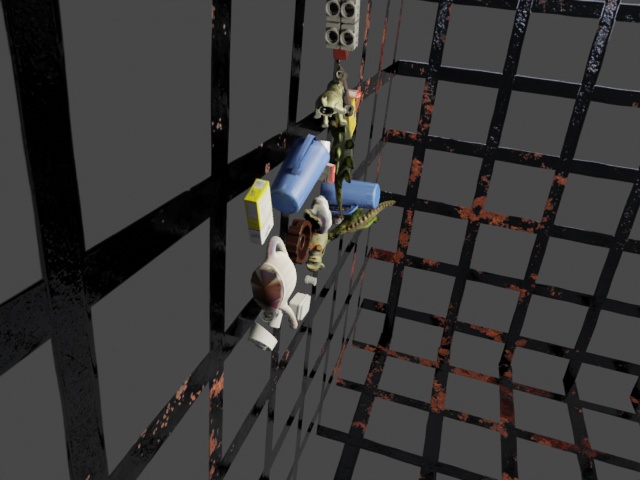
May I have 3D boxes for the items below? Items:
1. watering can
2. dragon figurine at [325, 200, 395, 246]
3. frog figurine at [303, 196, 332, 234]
[{"bbox_3d":[-0.131,0.165,1.664,0.227,0.104,0.344,-44,127,-69],"label":"watering can"},{"bbox_3d":[0.135,-0.059,2.267,0.247,0.122,0.404,-40,-173,-39],"label":"dragon figurine"},{"bbox_3d":[0.006,-0.104,2.057,0.162,0.122,0.135,-46,128,-46],"label":"frog figurine"}]
